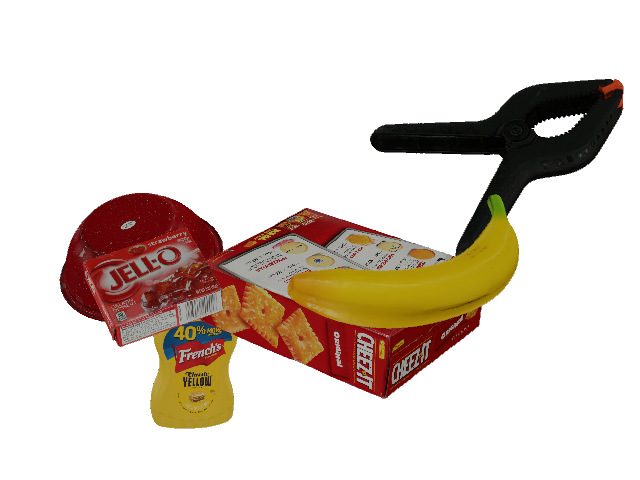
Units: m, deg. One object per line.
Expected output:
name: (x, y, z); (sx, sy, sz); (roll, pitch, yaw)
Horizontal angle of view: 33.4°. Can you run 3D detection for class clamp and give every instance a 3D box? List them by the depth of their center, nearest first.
clamp: (0.164, -0.070, 0.884); (0.210, 0.164, 0.036); (-21, -39, -2)

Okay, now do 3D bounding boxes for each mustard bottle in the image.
mustard bottle: (-0.145, 0.121, 1.235); (0.096, 0.192, 0.058); (0, 19, -16)

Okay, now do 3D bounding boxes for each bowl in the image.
bowl: (-0.177, 0.004, 1.019); (0.162, 0.055, 0.162); (-6, 41, 5)

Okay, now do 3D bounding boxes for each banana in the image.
banana: (0.071, 0.024, 0.708); (0.197, 0.037, 0.070); (-20, 51, -36)

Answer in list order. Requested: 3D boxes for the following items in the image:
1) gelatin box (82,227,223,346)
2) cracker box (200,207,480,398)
gelatin box: (-0.129, 0.035, 0.824); (0.089, 0.030, 0.073); (-19, 50, -20)
cracker box: (0.019, 0.051, 0.987); (0.214, 0.072, 0.163); (20, 32, 33)
